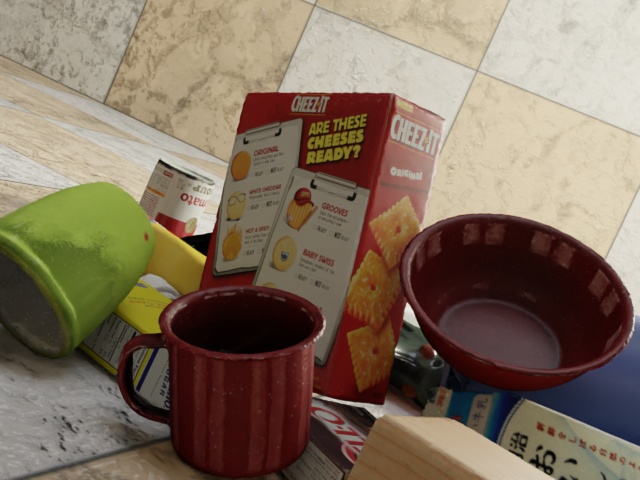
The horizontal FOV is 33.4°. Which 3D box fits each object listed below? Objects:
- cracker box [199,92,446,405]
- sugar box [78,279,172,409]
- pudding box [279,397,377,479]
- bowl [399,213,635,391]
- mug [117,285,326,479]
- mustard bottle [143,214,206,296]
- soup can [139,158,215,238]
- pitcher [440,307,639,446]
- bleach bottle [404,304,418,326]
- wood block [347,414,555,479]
[{"bbox_3d":[-0.005,0.001,0.800,0.072,0.214,0.164,17,-6,-43],"label":"cracker box"},{"bbox_3d":[-0.116,0.068,0.734,0.176,0.048,0.093,26,6,34],"label":"sugar box"},{"bbox_3d":[0.017,0.138,0.668,0.089,0.039,0.114,19,7,-35],"label":"pudding box"},{"bbox_3d":[0.129,0.052,0.734,0.162,0.055,0.162,6,39,-5],"label":"bowl"},{"bbox_3d":[-0.057,0.081,0.607,0.117,0.081,0.093,1,22,-3],"label":"mug"},{"bbox_3d":[-0.148,0.011,0.924,0.192,0.058,0.096,34,-10,25],"label":"mustard bottle"},{"bbox_3d":[-0.163,-0.029,1.151,0.068,0.102,0.068,24,5,-3],"label":"soup can"},{"bbox_3d":[0.218,0.108,0.823,0.243,0.149,0.145,14,-27,14],"label":"pitcher"},{"bbox_3d":[0.005,0.063,1.211,0.102,0.068,0.251,20,5,-42],"label":"bleach bottle"},{"bbox_3d":[0.108,0.170,0.496,0.206,0.090,0.090,28,6,34],"label":"wood block"}]
